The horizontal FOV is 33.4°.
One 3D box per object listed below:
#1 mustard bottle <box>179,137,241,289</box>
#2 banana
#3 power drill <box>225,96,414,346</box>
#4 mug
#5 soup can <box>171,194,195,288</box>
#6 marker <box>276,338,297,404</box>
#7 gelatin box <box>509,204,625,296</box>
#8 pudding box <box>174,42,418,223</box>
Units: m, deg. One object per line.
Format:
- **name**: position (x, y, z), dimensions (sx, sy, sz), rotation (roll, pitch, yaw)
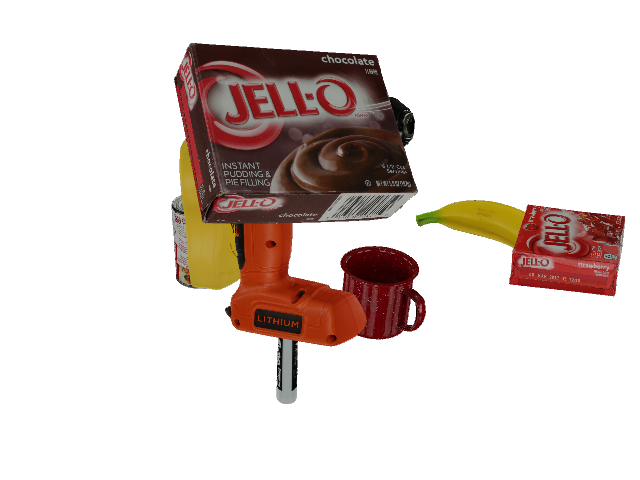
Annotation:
- **mustard bottle**: position (-0.109, -0.053, 1.104), dimensions (0.058, 0.192, 0.096), rotation (6, 26, 21)
- **banana**: position (0.184, -0.002, 1.037), dimensions (0.069, 0.037, 0.198), rotation (-39, 38, -23)
- **power drill**: position (-0.011, -0.020, 0.783), dimensions (0.185, 0.188, 0.057), rotation (7, 19, 34)
- **mug**: position (0.076, 0.068, 1.267), dimensions (0.117, 0.081, 0.093), rotation (25, 35, 33)
- **soup can**: position (-0.148, -0.001, 1.313), dimensions (0.068, 0.102, 0.068), rotation (0, 26, 0)
- **marker**: position (-0.029, 0.094, 0.941), dimensions (0.020, 0.121, 0.020), rotation (2, 35, -1)
- **gelatin box**: position (0.179, 0.005, 0.770), dimensions (0.073, 0.030, 0.089), rotation (7, 25, 16)
- **pudding box**: position (-0.014, -0.056, 0.562), dimensions (0.113, 0.090, 0.039), rotation (0, -27, -28)
